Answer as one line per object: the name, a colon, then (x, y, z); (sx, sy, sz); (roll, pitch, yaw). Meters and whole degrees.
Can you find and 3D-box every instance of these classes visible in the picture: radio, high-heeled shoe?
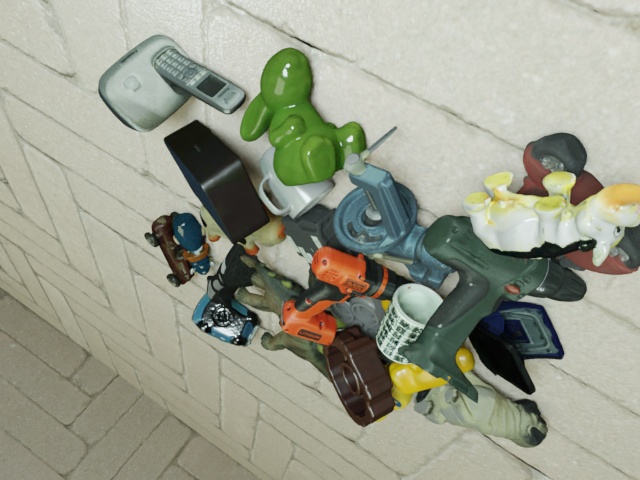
radio: (-0.169, -0.097, 0.865); (0.230, 0.073, 0.130); (44, 163, 51)
high-heeled shoe: (-0.205, 0.060, 1.193); (0.145, 0.086, 0.248); (53, 139, 39)

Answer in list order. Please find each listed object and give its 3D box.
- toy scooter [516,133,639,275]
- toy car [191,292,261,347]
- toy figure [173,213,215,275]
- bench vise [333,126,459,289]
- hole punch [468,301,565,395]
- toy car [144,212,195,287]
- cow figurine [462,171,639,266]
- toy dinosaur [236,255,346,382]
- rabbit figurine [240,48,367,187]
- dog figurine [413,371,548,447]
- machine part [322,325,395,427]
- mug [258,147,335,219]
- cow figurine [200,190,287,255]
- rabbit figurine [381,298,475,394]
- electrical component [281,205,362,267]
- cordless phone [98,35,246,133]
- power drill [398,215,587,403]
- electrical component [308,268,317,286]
toy scooter: (0.270, -0.026, 0.606); (0.184, 0.075, 0.135); (48, 145, -6)
toy car: (-0.228, 0.196, 1.332); (0.162, 0.109, 0.103); (27, 169, -1)
toy figure: (-0.277, 0.011, 1.187); (0.064, 0.058, 0.154); (-1, 130, 14)
bench vise: (0.099, -0.025, 0.716); (0.224, 0.129, 0.240); (32, 165, 38)
hole punch: (0.286, 0.147, 0.799); (0.142, 0.092, 0.116); (55, 166, -26)
toy car: (-0.327, 0.027, 1.225); (0.053, 0.089, 0.201); (21, 141, 32)
cow figurine: (0.235, -0.013, 0.534); (0.168, 0.068, 0.098); (10, 135, 47)
toy dinosaur: (-0.029, 0.194, 1.127); (0.199, 0.105, 0.470); (2, 136, 38)
rabbit figurine: (-0.030, -0.167, 0.725); (0.159, 0.121, 0.170); (2, 114, 51)
dog figurine: (0.278, 0.307, 0.951); (0.190, 0.121, 0.172); (37, 155, -6)
machine part: (0.067, 0.241, 0.953); (0.180, 0.056, 0.179); (50, 150, 43)
mug: (-0.050, -0.090, 0.818); (0.107, 0.109, 0.081); (52, 153, 4)
cow figurine: (-0.139, -0.038, 0.981); (0.195, 0.085, 0.127); (18, 147, 31)
rabbit figurine: (0.167, 0.150, 0.882); (0.162, 0.122, 0.173); (-31, 87, 52)
electrical component: (-0.002, -0.003, 0.894); (0.134, 0.058, 0.114); (17, 141, 55)
cordless phone: (-0.213, -0.208, 0.790); (0.184, 0.146, 0.088); (30, 154, 17)
power drill: (0.205, 0.088, 0.656); (0.232, 0.207, 0.086); (31, -177, -18)
electrical component: (-0.007, 0.062, 0.986); (0.021, 0.094, 0.063); (3, 112, -10)
